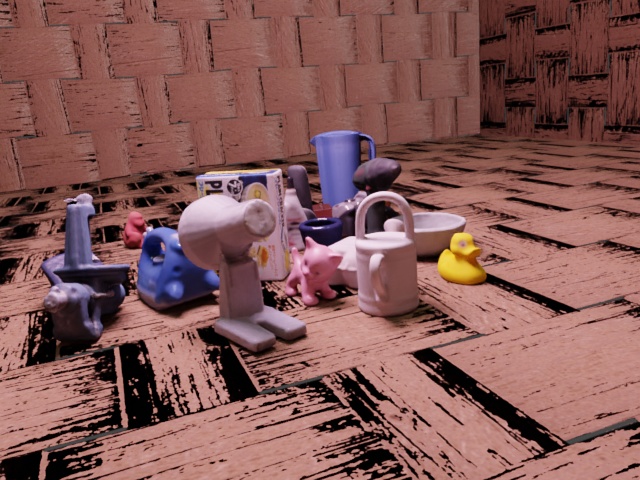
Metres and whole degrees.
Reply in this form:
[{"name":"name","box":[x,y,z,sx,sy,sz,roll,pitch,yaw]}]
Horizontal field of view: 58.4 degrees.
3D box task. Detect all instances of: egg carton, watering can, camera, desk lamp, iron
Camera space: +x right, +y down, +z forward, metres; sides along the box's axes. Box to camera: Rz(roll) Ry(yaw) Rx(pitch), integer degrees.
[{"name":"egg carton","box":[0.070,0.039,1.104,0.107,0.069,0.151,5,17,32]},{"name":"watering can","box":[0.107,0.015,0.938,0.101,0.194,0.172,-6,15,-3]},{"name":"camera","box":[0.119,-0.064,1.422,0.143,0.101,0.136,-12,16,-26]},{"name":"desk lamp","box":[-0.121,0.037,0.887,0.118,0.214,0.202,-17,19,-38]},{"name":"iron","box":[-0.294,0.037,1.084,0.119,0.141,0.257,-16,19,-37]}]

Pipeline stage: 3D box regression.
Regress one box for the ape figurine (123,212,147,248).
[{"name":"ape figurine","box":[-0.476,-0.028,1.486,0.076,0.092,0.078,2,16,23]}]

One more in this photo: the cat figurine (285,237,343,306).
[{"name":"cat figurine","box":[-0.013,0.047,1.004,0.067,0.118,0.127,-14,17,-32]}]

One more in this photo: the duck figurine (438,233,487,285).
[{"name":"duck figurine","box":[0.260,0.028,1.054,0.078,0.086,0.104,-11,16,-23]}]

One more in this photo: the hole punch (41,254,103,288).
[{"name":"hole punch","box":[-0.460,0.073,1.096,0.100,0.091,0.109,9,20,42]}]

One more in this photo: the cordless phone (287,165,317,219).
[{"name":"cordless phone","box":[-0.081,-0.095,1.434,0.147,0.185,0.094,1,16,20]}]

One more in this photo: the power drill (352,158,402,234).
[{"name":"power drill","box":[0.133,-0.083,1.277,0.076,0.208,0.229,-8,15,-14]}]

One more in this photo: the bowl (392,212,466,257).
[{"name":"bowl","box":[0.226,-0.007,1.220,0.167,0.075,0.167,-4,15,1]}]

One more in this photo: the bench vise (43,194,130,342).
[{"name":"bench vise","box":[-0.379,0.042,0.936,0.122,0.220,0.207,-8,15,-14]}]

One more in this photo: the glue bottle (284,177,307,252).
[{"name":"glue bottle","box":[-0.063,-0.060,1.319,0.078,0.173,0.037,-9,15,-16]}]

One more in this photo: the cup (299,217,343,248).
[{"name":"cup","box":[0.011,0.004,1.205,0.091,0.095,0.118,4,17,29]}]
